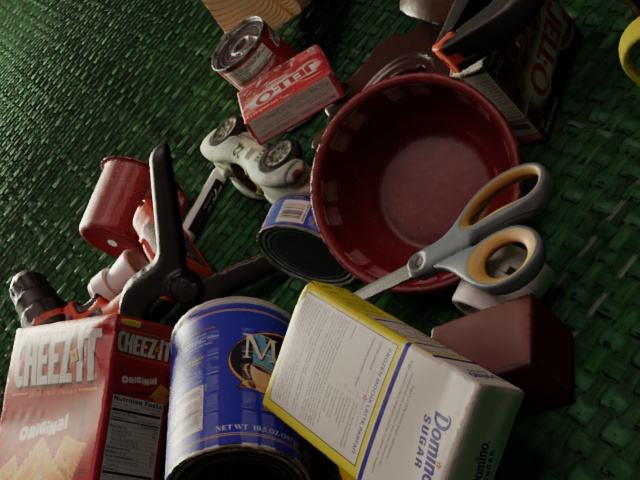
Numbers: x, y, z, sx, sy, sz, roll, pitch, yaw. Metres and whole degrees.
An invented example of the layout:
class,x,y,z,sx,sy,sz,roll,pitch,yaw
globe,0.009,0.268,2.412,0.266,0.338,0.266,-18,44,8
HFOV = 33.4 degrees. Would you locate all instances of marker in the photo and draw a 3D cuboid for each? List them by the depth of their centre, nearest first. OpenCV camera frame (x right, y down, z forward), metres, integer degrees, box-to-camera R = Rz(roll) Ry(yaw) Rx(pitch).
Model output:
class,x,y,z,sx,sy,sz,roll,pitch,yaw
marker,-0.115,-0.045,1.092,0.020,0.020,0.121,0,57,50

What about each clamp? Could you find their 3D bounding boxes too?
class,x,y,z,sx,sy,sz,roll,pitch,yaw
clamp,0.149,-0.187,0.738,0.171,0.039,0.120,-54,22,-2
clamp,-0.122,0.031,0.932,0.210,0.164,0.036,-53,-1,9

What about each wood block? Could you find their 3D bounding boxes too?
class,x,y,z,sx,sy,sz,roll,pitch,yaw
wood block,-0.042,-0.294,1.133,0.090,0.091,0.205,-26,18,32

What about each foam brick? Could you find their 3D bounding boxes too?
class,x,y,z,sx,sy,sz,roll,pitch,yaw
foam brick,0.113,0.078,0.667,0.078,0.053,0.051,-23,41,34

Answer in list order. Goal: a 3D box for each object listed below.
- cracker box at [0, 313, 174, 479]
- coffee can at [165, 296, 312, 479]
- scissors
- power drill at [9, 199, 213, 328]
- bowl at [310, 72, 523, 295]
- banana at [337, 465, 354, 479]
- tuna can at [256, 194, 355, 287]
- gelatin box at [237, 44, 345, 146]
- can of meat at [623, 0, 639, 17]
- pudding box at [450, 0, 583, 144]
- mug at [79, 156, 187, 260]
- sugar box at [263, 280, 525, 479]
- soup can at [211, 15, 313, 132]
class,x,y,z,sx,sy,sz,roll,pitch,yaw
cracker box,-0.203,0.175,0.875,0.165,0.072,0.213,-11,67,44
coffee can,-0.060,0.126,0.777,0.103,0.102,0.140,-34,36,23
scissors,0.077,0.026,0.702,0.202,0.016,0.096,-41,35,28
power drill,-0.203,0.051,1.020,0.188,0.057,0.185,-44,59,9
bowl,0.076,-0.039,0.788,0.162,0.055,0.162,-2,85,24
banana,0.040,0.131,0.718,0.069,0.037,0.198,-30,36,4
tuna can,-0.006,0.001,0.855,0.086,0.086,0.033,-9,49,45
gelatin box,-0.027,-0.130,0.946,0.089,0.030,0.073,-31,30,7
can of meat,0.251,-0.190,0.732,0.084,0.102,0.057,-27,38,35
pudding box,0.151,-0.142,0.812,0.039,0.090,0.113,-5,53,48
mug,-0.190,-0.029,1.110,0.117,0.093,0.081,5,64,29
sugar box,0.039,0.098,0.654,0.176,0.048,0.093,28,102,49
soup can,-0.049,-0.163,1.058,0.069,0.102,0.068,-31,37,26
